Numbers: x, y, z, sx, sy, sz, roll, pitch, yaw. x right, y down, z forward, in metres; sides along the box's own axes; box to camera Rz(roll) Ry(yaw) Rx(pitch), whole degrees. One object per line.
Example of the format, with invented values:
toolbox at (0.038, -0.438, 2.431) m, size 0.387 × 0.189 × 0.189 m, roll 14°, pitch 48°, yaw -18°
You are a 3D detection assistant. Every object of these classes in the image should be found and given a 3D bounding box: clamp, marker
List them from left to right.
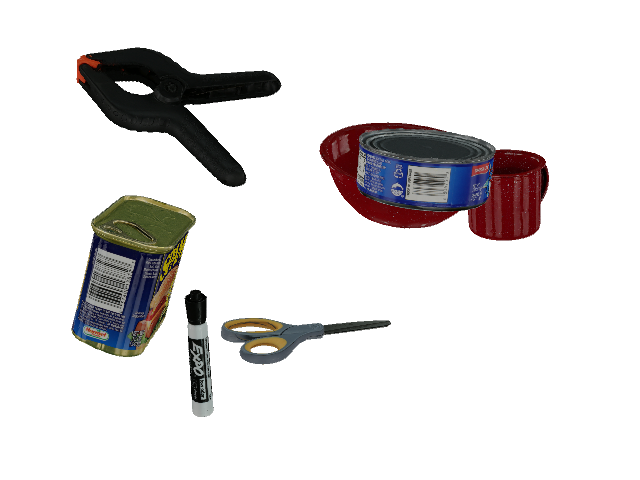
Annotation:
clamp at (-0.118, -0.124, 0.903) m, size 0.171 × 0.120 × 0.039 m, roll 28°, pitch -39°, yaw 0°
marker at (-0.106, 0.098, 0.930) m, size 0.020 × 0.121 × 0.020 m, roll -1°, pitch 25°, yaw 0°

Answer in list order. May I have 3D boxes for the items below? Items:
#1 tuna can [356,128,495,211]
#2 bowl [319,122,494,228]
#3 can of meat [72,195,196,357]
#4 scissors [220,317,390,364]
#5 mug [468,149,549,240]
tuna can at (0.066, -0.045, 0.672) m, size 0.086 × 0.034 × 0.086 m, roll 4°, pitch 18°, yaw -1°
bowl at (0.078, -0.056, 0.994) m, size 0.162 × 0.055 × 0.162 m, roll 3°, pitch 27°, yaw -2°
can of meat at (-0.131, 0.024, 0.747) m, size 0.057 × 0.084 × 0.102 m, roll 18°, pitch 16°, yaw 1°
scissors at (-0.012, 0.112, 1.210) m, size 0.201 × 0.016 × 0.096 m, roll 2°, pitch 25°, yaw -7°
mug at (0.218, -0.054, 1.219) m, size 0.117 × 0.081 × 0.093 m, roll -22°, pitch 27°, yaw -35°
